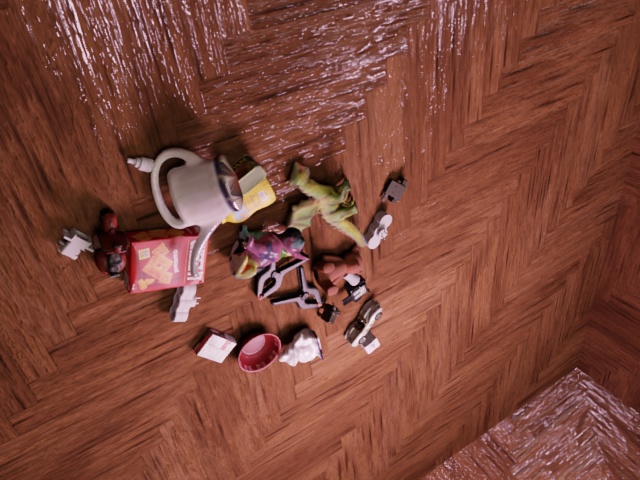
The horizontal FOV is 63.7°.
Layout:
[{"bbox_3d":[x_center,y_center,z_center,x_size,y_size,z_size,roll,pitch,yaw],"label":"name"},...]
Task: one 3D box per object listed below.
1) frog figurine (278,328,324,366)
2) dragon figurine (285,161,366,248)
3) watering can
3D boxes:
[{"bbox_3d":[-0.078,0.392,1.853,0.160,0.125,0.134,-16,141,-8],"label":"frog figurine"},{"bbox_3d":[0.005,-0.083,1.648,0.243,0.125,0.401,-20,127,-3],"label":"dragon figurine"},{"bbox_3d":[-0.304,-0.082,1.342,0.224,0.105,0.343,-16,105,6],"label":"watering can"}]
